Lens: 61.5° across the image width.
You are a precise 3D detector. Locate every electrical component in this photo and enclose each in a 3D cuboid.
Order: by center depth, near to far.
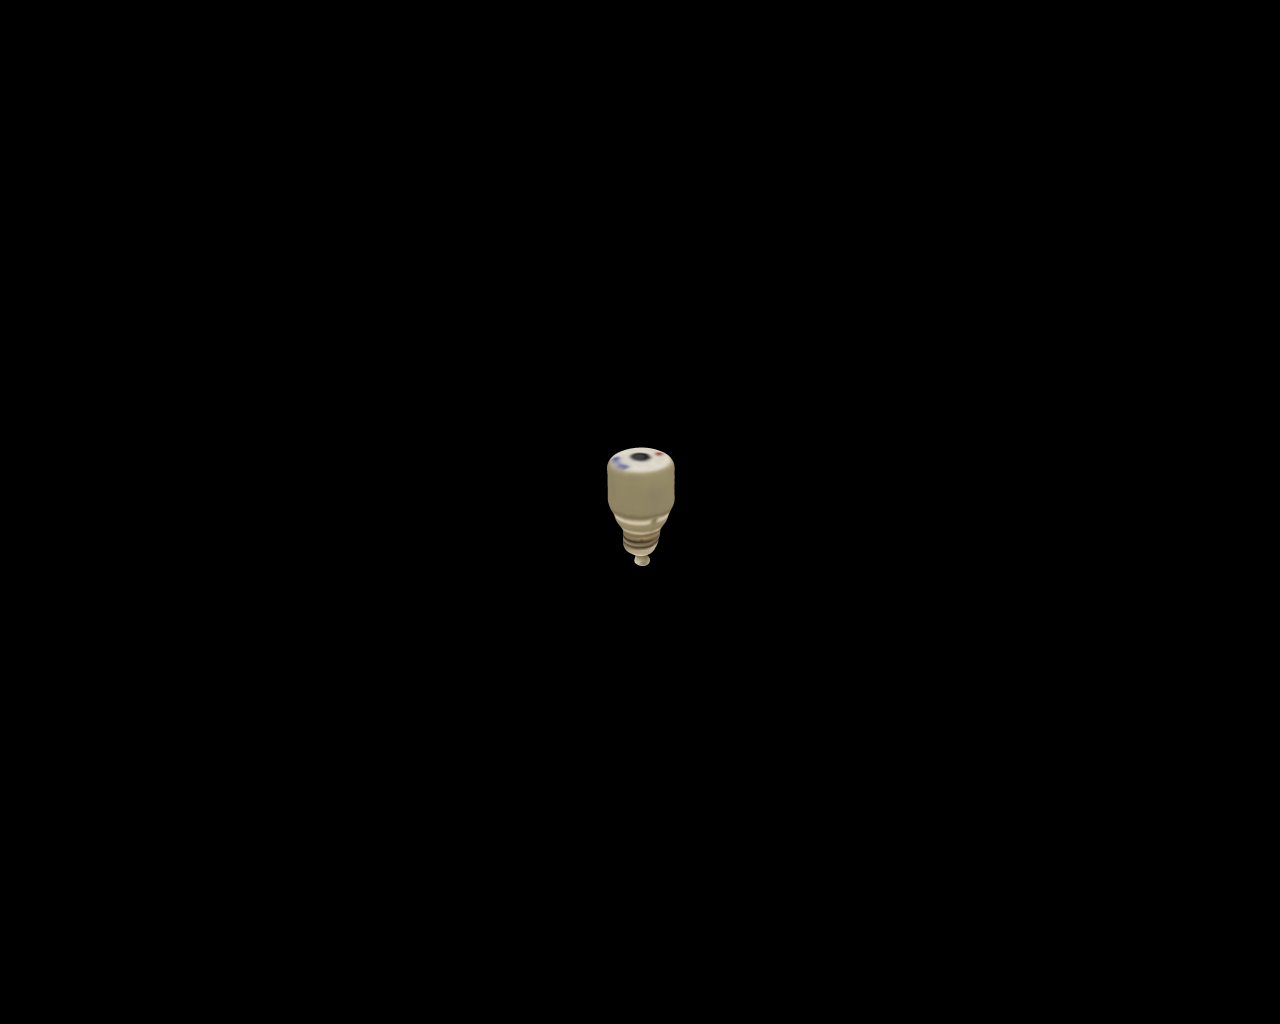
[{"bbox_3d":[0.001,-0.003,0.650,0.040,0.078,0.040,0,27,0],"label":"electrical component"}]
